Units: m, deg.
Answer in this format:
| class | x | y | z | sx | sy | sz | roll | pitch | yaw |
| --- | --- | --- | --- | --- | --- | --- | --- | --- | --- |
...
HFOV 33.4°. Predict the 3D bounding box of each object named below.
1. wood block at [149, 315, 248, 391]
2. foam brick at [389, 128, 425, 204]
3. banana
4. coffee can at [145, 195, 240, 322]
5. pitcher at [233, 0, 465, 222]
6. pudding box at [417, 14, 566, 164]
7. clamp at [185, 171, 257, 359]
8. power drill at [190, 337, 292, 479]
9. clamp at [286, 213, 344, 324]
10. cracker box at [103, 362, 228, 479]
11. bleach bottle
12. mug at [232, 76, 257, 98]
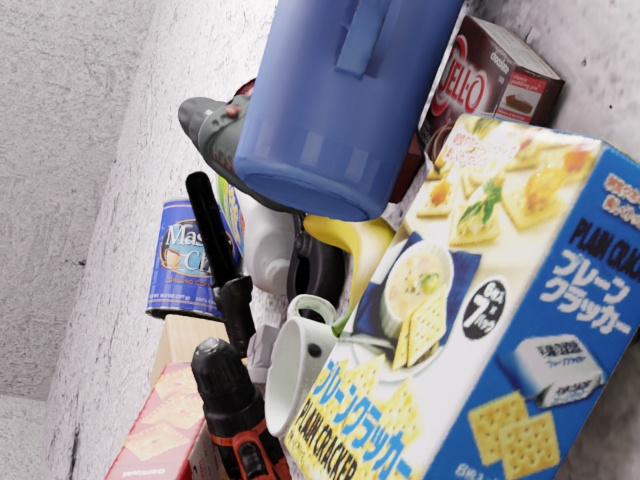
| class | x | y | z | sx | sy | sz | roll | pitch | yaw |
| --- | --- | --- | --- | --- | --- | --- | --- | --- | --- |
| wood block | -0.122 | 0.172 | 1.123 | 0.206 | 0.090 | 0.091 | -115 | 40 | -62 |
| foam brick | 0.043 | -0.075 | 0.828 | 0.078 | 0.051 | 0.053 | -96 | 24 | -45 |
| banana | 0.027 | 0.007 | 0.812 | 0.198 | 0.069 | 0.037 | -105 | -6 | -67 |
| coffee can | -0.149 | 0.027 | 1.287 | 0.103 | 0.102 | 0.140 | 150 | 130 | -68 |
| pitcher | 0.027 | -0.142 | 0.723 | 0.145 | 0.149 | 0.243 | 10 | 78 | 40 |
| pudding box | 0.102 | -0.081 | 0.663 | 0.113 | 0.039 | 0.090 | -111 | 37 | -61 |
| clamp | -0.092 | 0.042 | 1.065 | 0.210 | 0.036 | 0.165 | 86 | 164 | -53 |
| power drill | -0.045 | 0.184 | 0.809 | 0.188 | 0.057 | 0.184 | -118 | 7 | -64 |
| clamp | -0.006 | 0.001 | 0.953 | 0.120 | 0.039 | 0.171 | 172 | 110 | -71 |
| cracker box | -0.118 | 0.227 | 0.900 | 0.213 | 0.072 | 0.164 | -68 | -27 | -62 |
| bleach bottle | -0.059 | -0.024 | 1.088 | 0.251 | 0.068 | 0.102 | -116 | 25 | -61 |
| mug | -0.033 | -0.112 | 1.050 | 0.117 | 0.093 | 0.081 | -42 | 39 | 30 |
